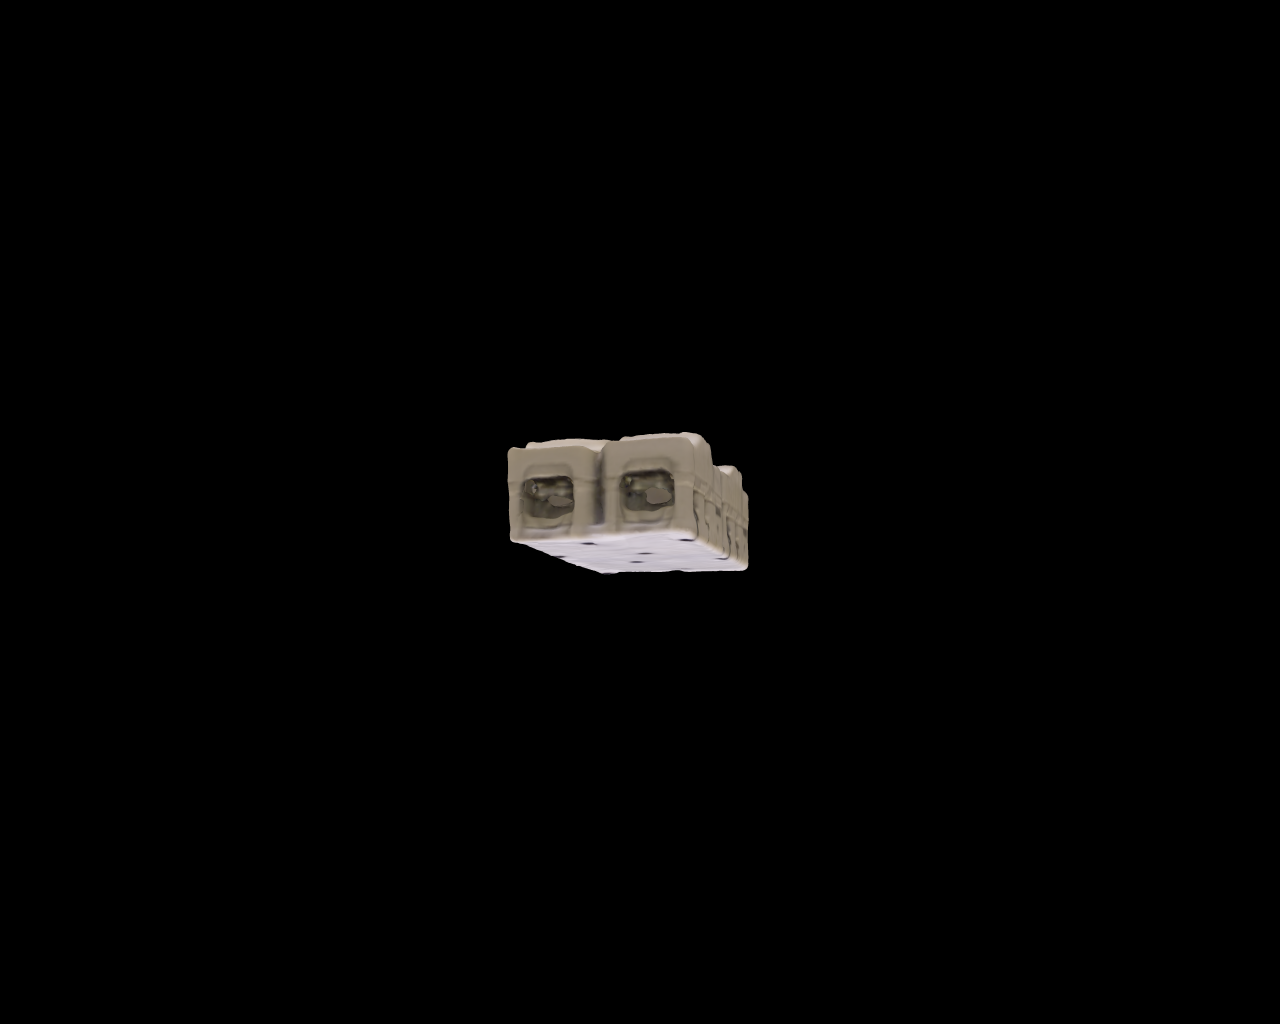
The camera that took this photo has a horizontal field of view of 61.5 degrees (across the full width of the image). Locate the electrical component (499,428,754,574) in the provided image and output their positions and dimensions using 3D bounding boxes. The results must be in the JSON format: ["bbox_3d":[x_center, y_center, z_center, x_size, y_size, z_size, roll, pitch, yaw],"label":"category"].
[{"bbox_3d":[0.001,-0.003,0.650,0.105,0.060,0.186,-3,-9,15],"label":"electrical component"}]
